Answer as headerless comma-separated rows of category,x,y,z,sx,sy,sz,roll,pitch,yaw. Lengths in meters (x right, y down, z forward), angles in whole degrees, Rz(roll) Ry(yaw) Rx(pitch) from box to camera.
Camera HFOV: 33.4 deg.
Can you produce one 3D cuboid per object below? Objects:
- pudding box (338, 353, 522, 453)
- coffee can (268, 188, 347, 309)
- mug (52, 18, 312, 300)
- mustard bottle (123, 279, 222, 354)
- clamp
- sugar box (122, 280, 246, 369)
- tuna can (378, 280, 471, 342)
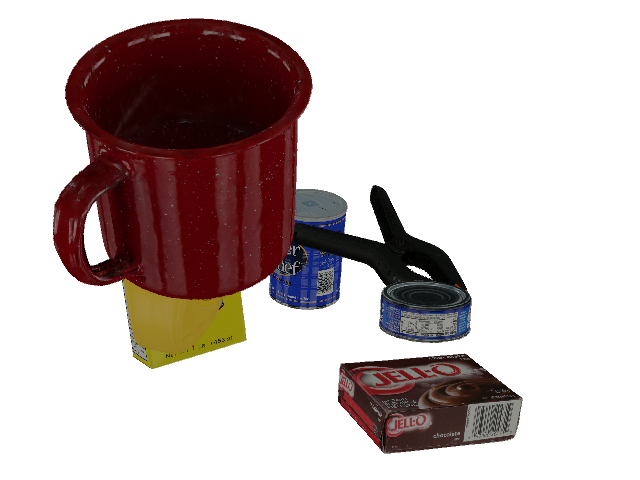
pudding box,0.080,0.120,0.805,0.113,0.039,0.090,0,17,-21
coffee can,-0.018,0.011,1.490,0.103,0.140,0.103,3,25,-2
mug,-0.058,-0.024,0.423,0.093,0.081,0.117,26,48,24
mustard bottle,-0.092,-0.020,0.639,0.058,0.096,0.192,13,-37,9
clamp,0.077,0.017,1.245,0.164,0.036,0.210,-21,50,-38
sugar box,-0.118,0.008,0.881,0.093,0.176,0.048,-16,21,-30
tuna can,0.098,0.065,0.995,0.086,0.034,0.086,2,15,-1
